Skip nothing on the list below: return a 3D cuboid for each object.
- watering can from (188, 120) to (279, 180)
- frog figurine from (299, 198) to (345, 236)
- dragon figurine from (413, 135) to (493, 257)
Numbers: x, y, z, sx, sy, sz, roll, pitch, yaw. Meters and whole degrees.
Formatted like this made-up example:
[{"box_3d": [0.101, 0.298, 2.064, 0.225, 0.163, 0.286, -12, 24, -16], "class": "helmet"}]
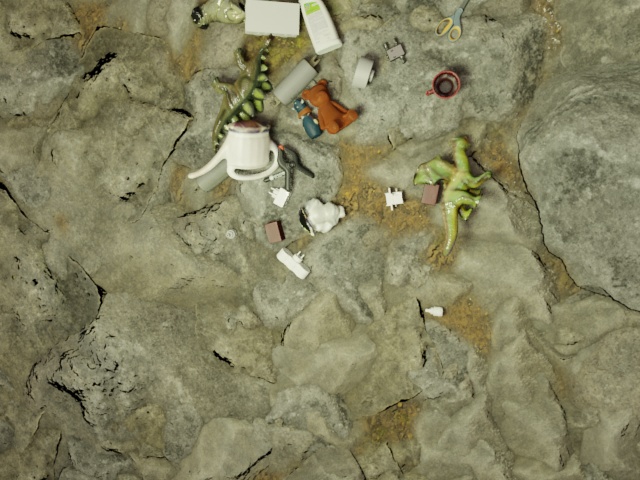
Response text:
[{"box_3d": [-0.297, -0.318, 1.844, 0.349, 0.105, 0.220, -7, 115, -26], "class": "watering can"}, {"box_3d": [0.006, -0.096, 1.904, 0.161, 0.121, 0.138, -26, 83, -22], "class": "frog figurine"}, {"box_3d": [0.431, -0.174, 1.762, 0.243, 0.121, 0.412, 29, 84, 4], "class": "dragon figurine"}]
